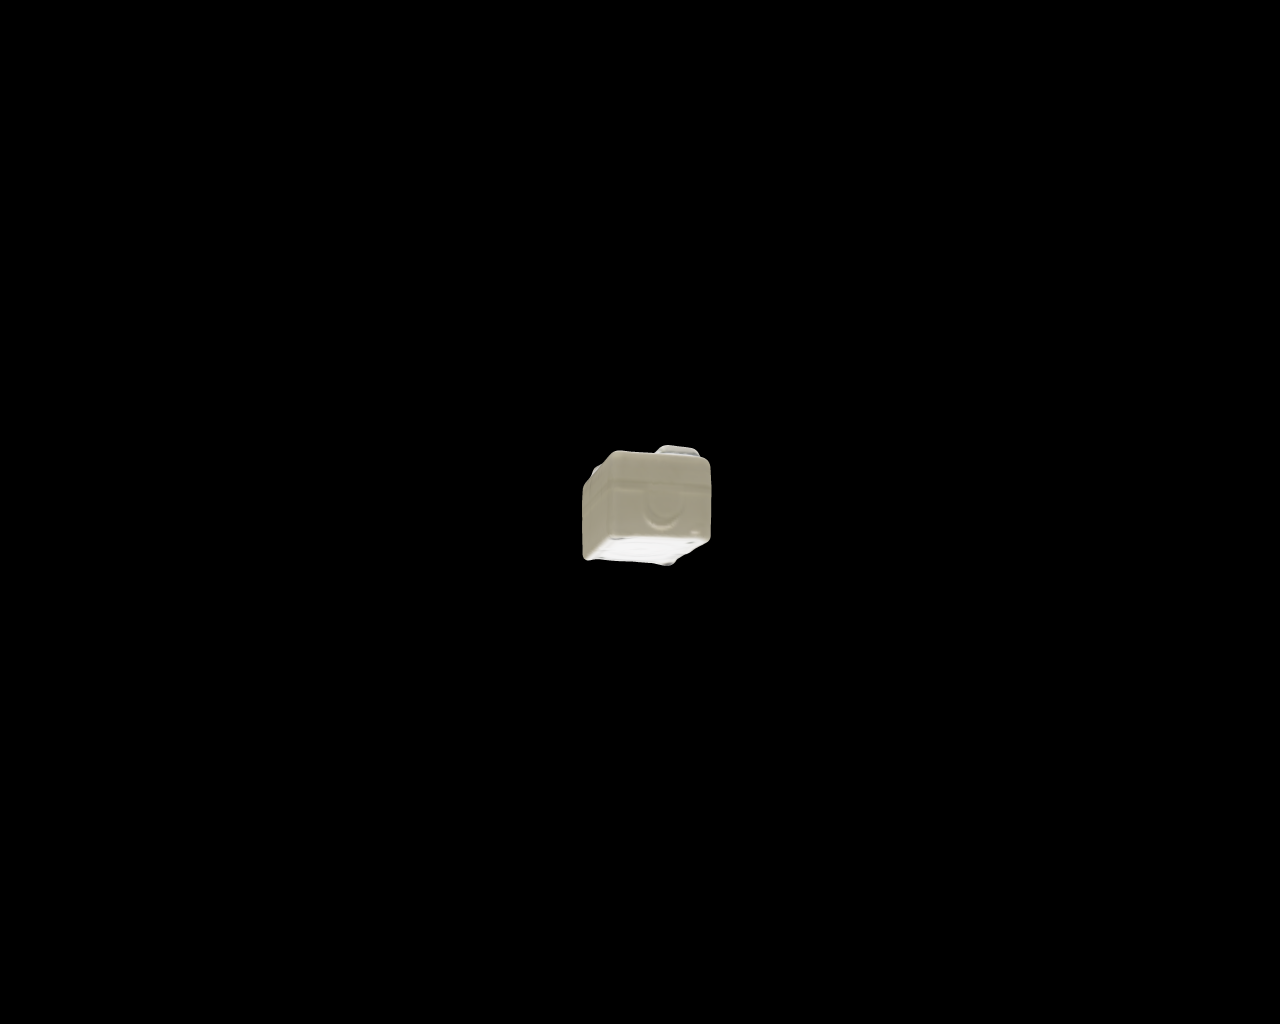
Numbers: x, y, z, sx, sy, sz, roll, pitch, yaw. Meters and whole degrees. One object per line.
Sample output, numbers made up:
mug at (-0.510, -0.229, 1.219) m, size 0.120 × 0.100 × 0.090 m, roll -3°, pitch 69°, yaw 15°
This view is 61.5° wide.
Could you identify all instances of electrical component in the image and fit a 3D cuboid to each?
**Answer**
electrical component at (0.001, -0.003, 0.650) m, size 0.062 × 0.061 × 0.096 m, roll 4°, pitch -14°, yaw -15°
